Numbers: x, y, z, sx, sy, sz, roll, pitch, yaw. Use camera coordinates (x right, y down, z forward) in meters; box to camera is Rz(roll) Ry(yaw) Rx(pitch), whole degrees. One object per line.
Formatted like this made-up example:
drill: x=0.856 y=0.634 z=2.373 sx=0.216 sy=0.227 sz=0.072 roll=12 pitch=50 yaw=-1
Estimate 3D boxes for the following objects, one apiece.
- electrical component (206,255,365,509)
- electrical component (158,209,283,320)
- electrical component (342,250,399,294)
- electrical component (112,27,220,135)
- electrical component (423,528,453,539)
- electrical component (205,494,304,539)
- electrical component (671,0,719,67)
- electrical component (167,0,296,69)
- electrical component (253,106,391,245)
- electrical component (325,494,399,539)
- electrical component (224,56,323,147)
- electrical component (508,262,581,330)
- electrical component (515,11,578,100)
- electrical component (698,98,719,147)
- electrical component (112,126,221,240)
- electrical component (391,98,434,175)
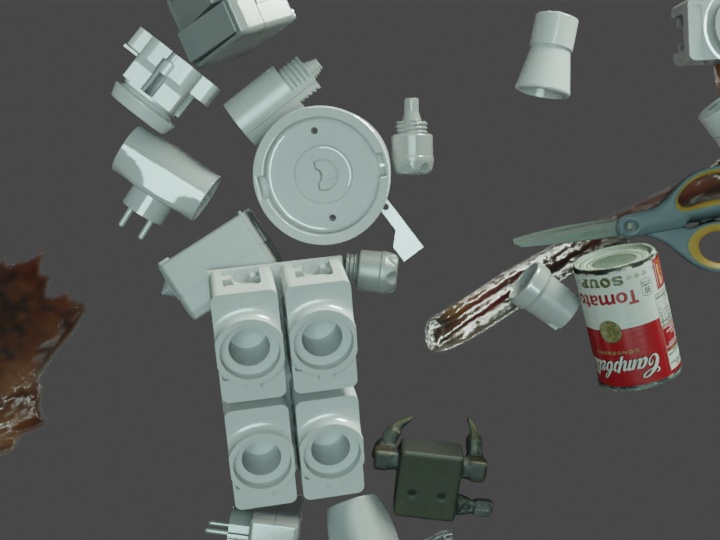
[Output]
electrical component: x=-0.056 y=0.091 z=0.842 sx=0.105 sy=0.060 sz=0.186 roll=-7 pitch=113 yaw=-7
electrical component: x=-0.115 y=0.001 z=0.869 sx=0.096 sy=0.061 sz=0.061 roll=-32 pitch=94 yaw=3
electrical component: x=0.000 y=0.000 z=0.881 sx=0.061 sy=0.035 sz=0.035 roll=6 pitch=95 yaw=2
electrical component: x=-0.161 y=-0.146 z=0.860 sx=0.078 sy=0.058 sz=0.057 roll=38 pitch=92 yaw=-2
electrical component: x=0.067 y=0.255 z=0.899 sx=0.081 sy=0.042 sz=0.063 roll=-24 pitch=93 yaw=2
electrical component: x=-0.088 y=0.213 z=0.876 sx=0.076 sy=0.083 sz=0.047 roll=7 pitch=95 yaw=0
electrical component: x=0.299 y=-0.191 z=0.850 sx=0.089 sy=0.055 sz=0.050 roll=-4 pitch=95 yaw=1
electrical component: x=-0.108 y=-0.200 z=0.838 sx=0.061 sy=0.096 sz=0.061 roll=-26 pitch=95 yaw=-36
electrical component: x=-0.026 y=-0.078 z=0.859 sx=0.108 sy=0.060 sz=0.108 roll=2 pitch=102 yaw=8
electrical component: x=-0.008 y=0.235 z=0.893 sx=0.079 sy=0.043 sz=0.077 roll=-31 pitch=67 yaw=33
electrical component: x=-0.065 y=-0.141 z=0.865 sx=0.081 sy=0.043 sz=0.043 roll=-38 pitch=93 yaw=4
electrical component: x=0.151 y=0.022 z=0.879 sx=0.046 sy=0.040 sz=0.040 roll=36 pitch=94 yaw=-7
electrical component: x=0.152 y=-0.174 z=0.861 sx=0.044 sy=0.044 sz=0.065 roll=11 pitch=90 yaw=0
electrical component: x=0.307 y=-0.117 z=0.857 sx=0.055 sy=0.055 sz=0.047 roll=-35 pitch=97 yaw=4
electrical component: x=-0.166 y=-0.063 z=0.873 sx=0.077 sy=0.044 sz=0.079 roll=33 pitch=95 yaw=-2
electrical component: x=0.042 y=-0.108 z=0.871 sx=0.035 sy=0.035 sz=0.061 roll=-1 pitch=93 yaw=1
